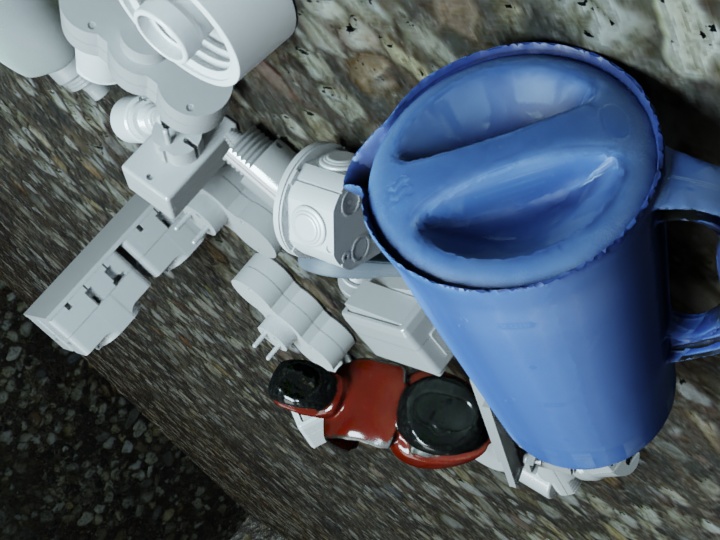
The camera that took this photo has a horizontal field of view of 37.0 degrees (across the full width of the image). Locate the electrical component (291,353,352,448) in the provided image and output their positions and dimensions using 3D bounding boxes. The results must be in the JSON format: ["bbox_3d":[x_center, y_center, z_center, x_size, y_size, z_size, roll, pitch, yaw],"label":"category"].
[{"bbox_3d":[-0.027,0.133,1.140,0.061,0.096,0.061,63,179,38],"label":"electrical component"}]

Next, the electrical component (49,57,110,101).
[{"bbox_3d":[-0.236,-0.169,0.896,0.043,0.043,0.062,12,149,54],"label":"electrical component"}]

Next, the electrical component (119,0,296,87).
[{"bbox_3d":[-0.098,-0.156,0.631,0.108,0.060,0.108,34,161,13],"label":"electrical component"}]

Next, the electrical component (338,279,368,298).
[{"bbox_3d":[0.000,0.000,0.855,0.035,0.035,0.061,35,159,13],"label":"electrical component"}]

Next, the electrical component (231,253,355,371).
[{"bbox_3d":[-0.076,0.055,1.071,0.138,0.073,0.052,45,161,-17],"label":"electrical component"}]

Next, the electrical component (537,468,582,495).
[{"bbox_3d":[0.162,0.153,0.890,0.043,0.043,0.081,22,155,43],"label":"electrical component"}]

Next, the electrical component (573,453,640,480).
[{"bbox_3d":[0.186,0.141,0.824,0.040,0.040,0.046,43,156,-11],"label":"electrical component"}]

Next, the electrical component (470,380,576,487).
[{"bbox_3d":[0.126,0.099,0.779,0.063,0.078,0.121,10,147,25],"label":"electrical component"}]

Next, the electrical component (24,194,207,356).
[{"bbox_3d":[-0.229,-0.005,1.040,0.060,0.186,0.105,46,161,-20],"label":"electrical component"}]

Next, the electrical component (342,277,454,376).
[{"bbox_3d":[0.041,0.032,0.808,0.096,0.061,0.061,13,149,54],"label":"electrical component"}]

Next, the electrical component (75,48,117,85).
[{"bbox_3d":[-0.196,-0.167,0.824,0.043,0.043,0.081,40,162,-2],"label":"electrical component"}]

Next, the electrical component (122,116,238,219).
[{"bbox_3d":[-0.137,-0.095,0.815,0.047,0.083,0.075,35,162,10],"label":"electrical component"}]

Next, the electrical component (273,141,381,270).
[{"bbox_3d":[-0.016,-0.042,0.716,0.051,0.080,0.080,20,155,33],"label":"electrical component"}]

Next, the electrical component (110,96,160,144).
[{"bbox_3d":[-0.177,-0.125,0.890,0.040,0.040,0.078,49,159,-29],"label":"electrical component"}]

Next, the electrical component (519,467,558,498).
[{"bbox_3d":[0.152,0.170,0.956,0.078,0.040,0.040,28,159,32],"label":"electrical component"}]

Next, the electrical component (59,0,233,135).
[{"bbox_3d":[-0.146,-0.157,0.736,0.138,0.052,0.073,40,162,-1],"label":"electrical component"}]

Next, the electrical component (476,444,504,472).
[{"bbox_3d":[0.113,0.134,0.926,0.080,0.051,0.080,35,161,14],"label":"electrical component"}]

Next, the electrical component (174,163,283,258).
[{"bbox_3d":[-0.124,-0.054,0.901,0.138,0.073,0.052,37,162,5],"label":"electrical component"}]

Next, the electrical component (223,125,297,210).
[{"bbox_3d":[-0.066,-0.074,0.792,0.081,0.043,0.043,41,162,-4],"label":"electrical component"}]
